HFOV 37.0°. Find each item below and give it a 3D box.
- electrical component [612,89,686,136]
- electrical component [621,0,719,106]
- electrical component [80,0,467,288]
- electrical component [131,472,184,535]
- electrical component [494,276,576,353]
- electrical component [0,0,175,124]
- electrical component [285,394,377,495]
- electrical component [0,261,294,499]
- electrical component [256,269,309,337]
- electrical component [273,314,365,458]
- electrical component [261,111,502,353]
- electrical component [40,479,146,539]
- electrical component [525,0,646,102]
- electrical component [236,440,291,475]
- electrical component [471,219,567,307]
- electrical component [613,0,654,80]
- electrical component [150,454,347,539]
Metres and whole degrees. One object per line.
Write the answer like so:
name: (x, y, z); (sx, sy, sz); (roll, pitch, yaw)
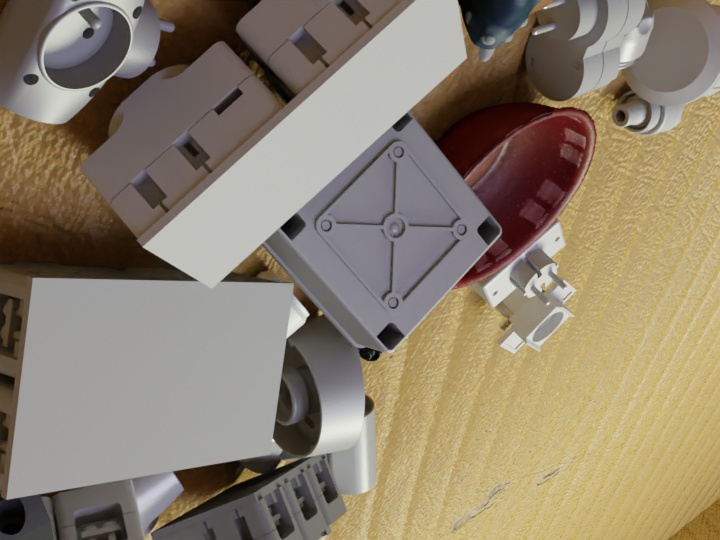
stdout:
electrical component: (0.228, -0.128, 0.861); (0.062, 0.043, 0.043); (-19, 144, -36)
electrical component: (0.236, -0.161, 0.788); (0.051, 0.080, 0.080); (-14, 141, -50)
electrical component: (-0.039, -0.084, 0.537); (0.186, 0.060, 0.105); (-42, 166, -1)
electrical component: (-0.166, 0.168, 0.766); (0.077, 0.043, 0.079); (-34, 151, -16)
electrical component: (0.150, 0.032, 0.962); (0.081, 0.063, 0.042); (-47, 151, 7)
electrical component: (-0.112, -0.103, 0.458); (0.079, 0.044, 0.077); (2, 129, -54)
electrical component: (-0.026, 0.148, 0.909); (0.079, 0.043, 0.077); (-4, 117, -6)
electrical component: (-0.126, 0.053, 0.591); (0.186, 0.060, 0.105); (2, 97, -53)
electrical component: (-0.067, 0.032, 0.703); (0.055, 0.045, 0.045); (-40, 152, -5)
electrical component: (-0.032, 0.083, 0.768); (0.064, 0.099, 0.099); (-12, 140, -35)
electrical component: (0.009, -0.026, 0.636); (0.108, 0.056, 0.108); (-46, 110, -15)
electrical component: (-0.211, 0.185, 0.665); (0.150, 0.061, 0.089); (-9, 141, -18)
electrical component: (0.138, -0.166, 0.682); (0.074, 0.052, 0.138); (-23, 146, -32)
electrical component: (-0.072, 0.131, 0.836); (0.077, 0.043, 0.079); (-7, 138, -48)
electrical component: (0.136, -0.003, 0.882); (0.083, 0.075, 0.047); (-41, 152, -3)
electrical component: (0.179, -0.161, 0.754); (0.043, 0.043, 0.062); (-30, 151, -22)
electrical component: (-0.078, 0.196, 0.822); (0.089, 0.061, 0.150); (-24, 175, 17)
